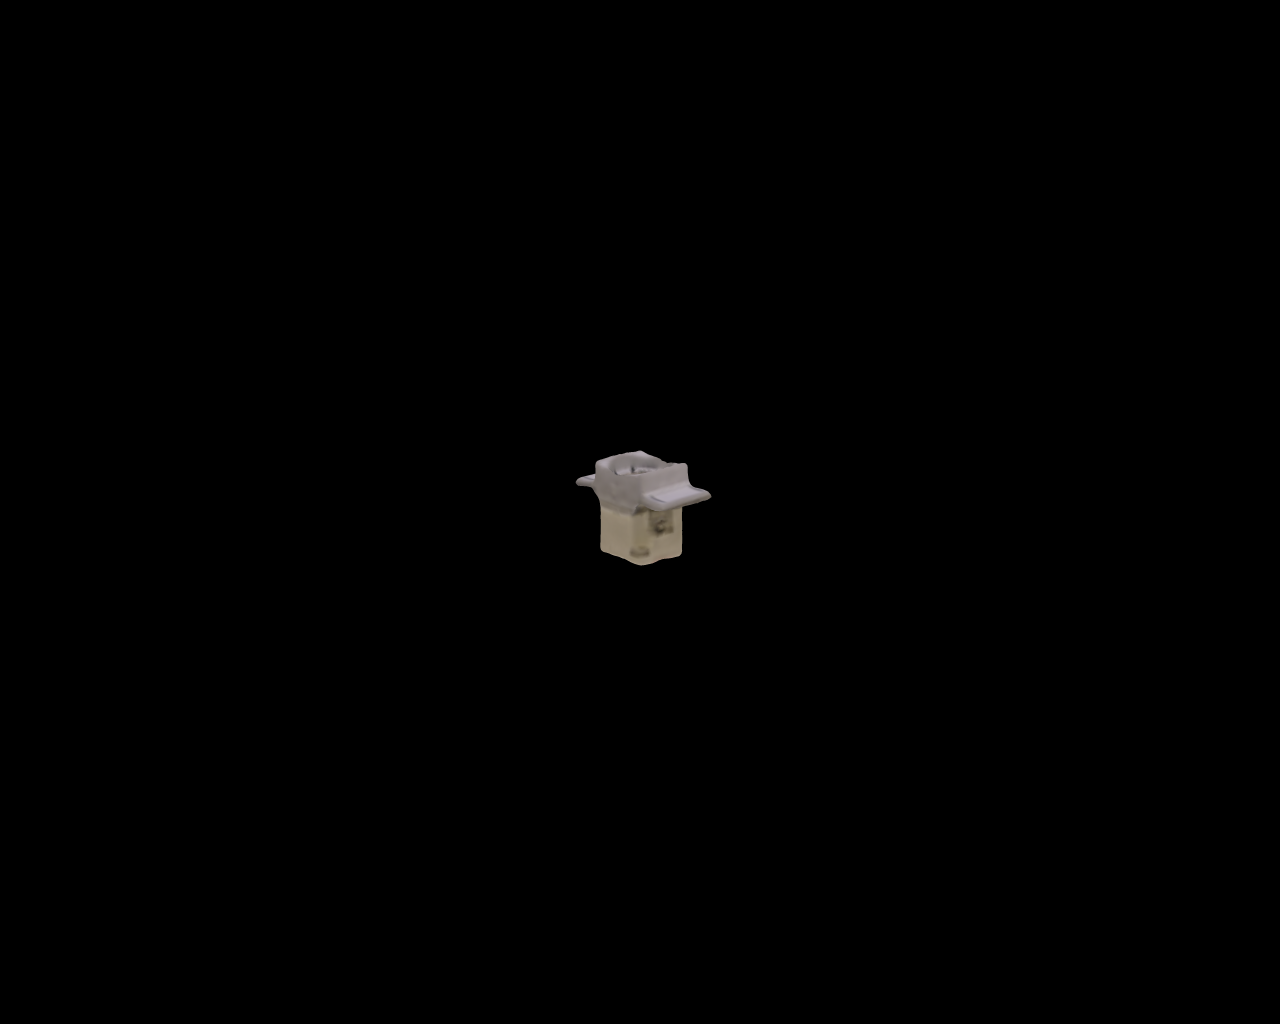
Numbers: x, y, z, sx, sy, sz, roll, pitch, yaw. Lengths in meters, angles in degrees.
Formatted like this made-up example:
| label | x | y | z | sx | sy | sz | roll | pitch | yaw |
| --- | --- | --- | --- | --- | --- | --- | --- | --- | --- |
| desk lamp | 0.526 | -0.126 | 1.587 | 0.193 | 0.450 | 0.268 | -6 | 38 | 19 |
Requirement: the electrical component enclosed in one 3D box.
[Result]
| label | x | y | z | sx | sy | sz | roll | pitch | yaw |
| --- | --- | --- | --- | --- | --- | --- | --- | --- | --- |
| electrical component | 0.001 | -0.003 | 0.650 | 0.042 | 0.063 | 0.081 | -14 | 22 | -38 |
